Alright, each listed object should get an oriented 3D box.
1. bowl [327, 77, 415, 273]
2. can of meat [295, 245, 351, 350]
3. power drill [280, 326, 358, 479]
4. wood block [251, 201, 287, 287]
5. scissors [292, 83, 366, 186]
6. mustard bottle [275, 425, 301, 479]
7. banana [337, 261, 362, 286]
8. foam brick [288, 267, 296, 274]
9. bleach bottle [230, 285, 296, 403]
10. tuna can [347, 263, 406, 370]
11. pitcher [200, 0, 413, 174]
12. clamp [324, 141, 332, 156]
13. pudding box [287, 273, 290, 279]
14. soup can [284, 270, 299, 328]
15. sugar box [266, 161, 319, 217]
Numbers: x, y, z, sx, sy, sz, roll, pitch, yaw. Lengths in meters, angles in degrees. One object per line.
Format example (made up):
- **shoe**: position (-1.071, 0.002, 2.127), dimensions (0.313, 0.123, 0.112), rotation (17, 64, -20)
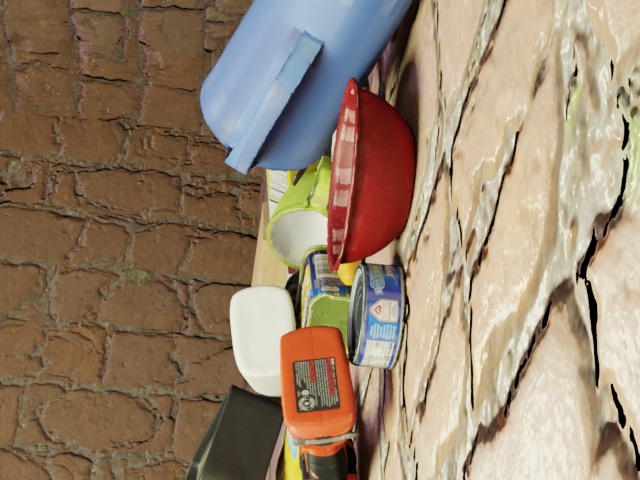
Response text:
- **bowl**: position (0.043, -0.051, 0.882), dimensions (0.162, 0.055, 0.162), rotation (-175, 91, -84)
- **can of meat**: position (0.007, 0.070, 1.117), dimensions (0.084, 0.057, 0.102), rotation (-96, 12, -54)
- **power drill**: position (0.003, 0.160, 0.916), dimensions (0.187, 0.057, 0.184), rotation (81, 179, -46)
- **wood block**: position (-0.049, 0.057, 1.524), dimensions (0.091, 0.090, 0.206), rotation (-92, 10, -51)
- **scissors**: position (0.018, -0.135, 1.103), dimensions (0.201, 0.016, 0.096), rotation (-57, -9, -57)
- **mustard bottle**: position (-0.010, 0.207, 1.150), dimensions (0.096, 0.058, 0.192), rotation (-92, 9, -49)
- **banana**: position (0.029, -0.048, 1.101), dimensions (0.070, 0.037, 0.198), rotation (117, 157, -79)
- **foam brick**: position (-0.008, 0.002, 1.280), dimensions (0.053, 0.051, 0.078), rotation (177, 91, -70)
- **bleach bottle**: position (-0.054, 0.133, 1.226), dimensions (0.251, 0.068, 0.102), rotation (82, -178, -72)
- **tuna can**: position (0.045, 0.061, 0.866), dimensions (0.086, 0.033, 0.086), rotation (-175, 91, -84)
- **pitcher**: position (-0.009, -0.171, 0.928), dimensions (0.243, 0.144, 0.149), rotation (-53, 52, 49)
- **clamp**: position (0.022, -0.166, 1.289), dimensions (0.210, 0.036, 0.164), rotation (-103, 18, -84)
- **pudding box**: position (-0.017, 0.004, 1.357), dimensions (0.090, 0.039, 0.113), rotation (166, 110, -83)
- **soup can**: position (-0.013, 0.076, 1.251), dimensions (0.102, 0.068, 0.068), rotation (111, 163, -72)
- **sugar box**: position (-0.030, -0.107, 1.411), dimensions (0.093, 0.048, 0.176), rotation (-46, -35, -37)
